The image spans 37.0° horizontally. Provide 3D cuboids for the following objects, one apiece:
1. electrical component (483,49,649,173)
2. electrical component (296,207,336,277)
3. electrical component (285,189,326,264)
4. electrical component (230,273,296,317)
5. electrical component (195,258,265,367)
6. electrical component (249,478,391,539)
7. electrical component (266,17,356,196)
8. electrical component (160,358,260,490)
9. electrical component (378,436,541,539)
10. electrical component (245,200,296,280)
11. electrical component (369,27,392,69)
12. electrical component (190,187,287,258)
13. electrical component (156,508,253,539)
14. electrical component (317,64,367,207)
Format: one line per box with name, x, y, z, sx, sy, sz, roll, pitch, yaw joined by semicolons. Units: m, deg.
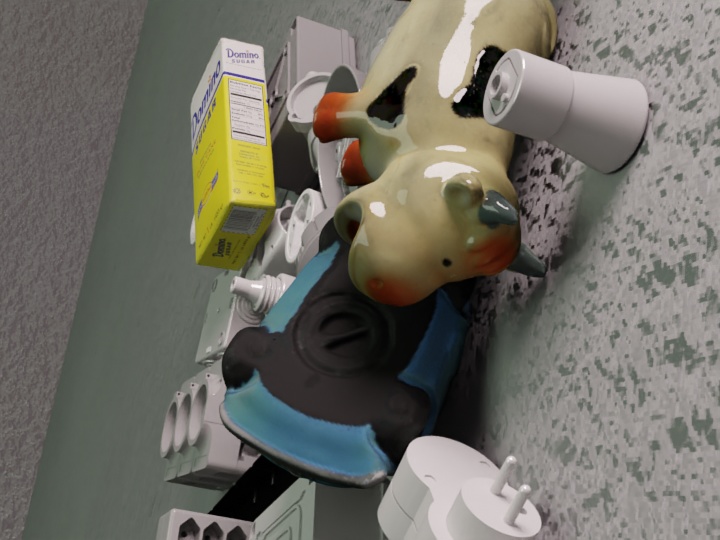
electrical component;0.088;-0.073;0.478;0.044;0.065;0.044;-165;90;-71
electrical component;0.000;0.000;0.651;0.051;0.080;0.080;-113;42;-69
electrical component;-0.023;-0.026;0.779;0.055;0.047;0.055;-165;90;-71
electrical component;-0.057;0.018;0.726;0.035;0.061;0.035;-162;90;-71
electrical component;-0.104;0.042;0.947;0.100;0.048;0.099;-29;47;61
electrical component;-0.021;0.169;0.615;0.113;0.057;0.078;130;149;-50
electrical component;-0.049;-0.140;0.922;0.108;0.056;0.108;123;154;-42
electrical component;-0.120;0.133;0.911;0.150;0.062;0.089;147;134;-63
electrical component;0.053;0.114;0.459;0.138;0.052;0.073;-111;40;-59
electrical component;-0.062;-0.024;0.893;0.079;0.043;0.077;-95;28;-44
electrical component;0.024;-0.149;0.761;0.035;0.035;0.061;126;154;-46
electrical component;-0.113;-0.085;1.051;0.089;0.062;0.150;-106;36;-56
electrical component;-0.112;0.213;0.797;0.076;0.083;0.047;138;143;-57
electrical component;0.004;-0.081;0.720;0.099;0.064;0.099;-165;90;-71
